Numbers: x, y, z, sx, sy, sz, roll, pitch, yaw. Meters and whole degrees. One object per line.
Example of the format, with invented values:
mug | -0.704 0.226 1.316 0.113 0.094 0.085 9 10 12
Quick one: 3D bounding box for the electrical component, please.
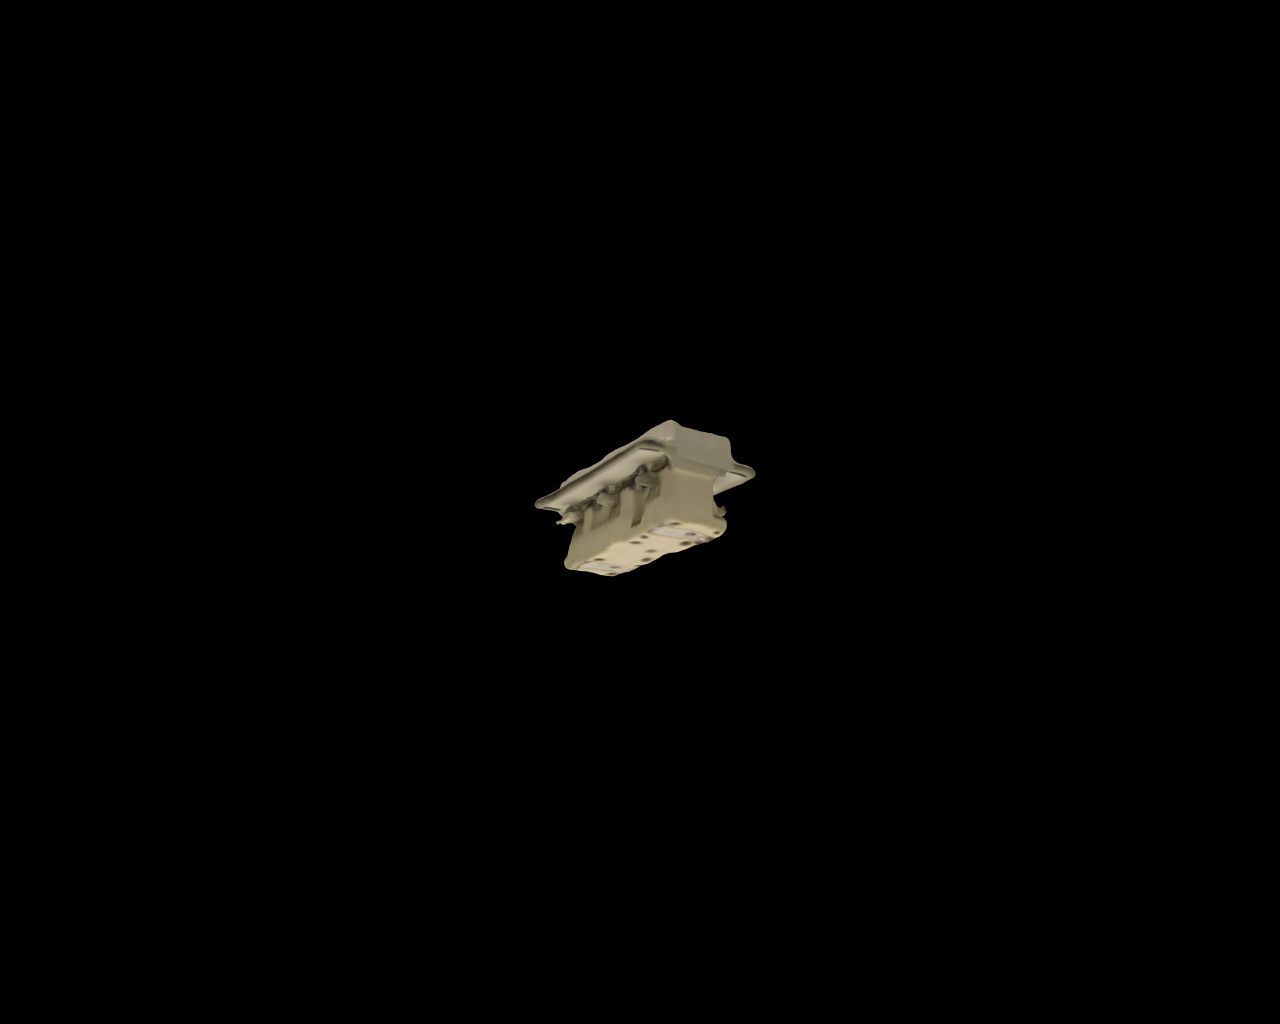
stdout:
electrical component | 0.001 -0.003 0.650 0.079 0.063 0.121 14 -24 -33
